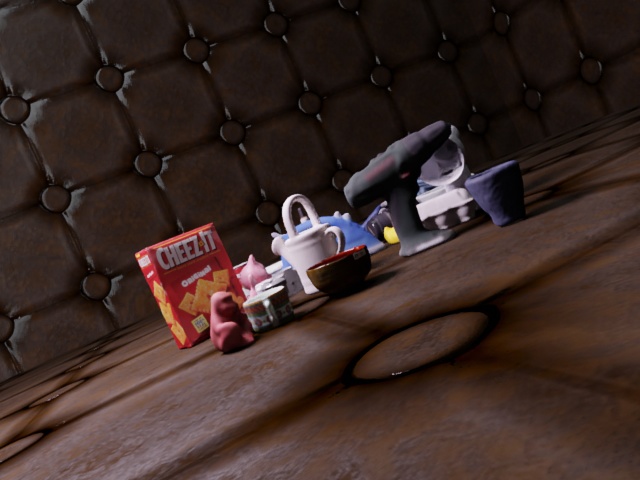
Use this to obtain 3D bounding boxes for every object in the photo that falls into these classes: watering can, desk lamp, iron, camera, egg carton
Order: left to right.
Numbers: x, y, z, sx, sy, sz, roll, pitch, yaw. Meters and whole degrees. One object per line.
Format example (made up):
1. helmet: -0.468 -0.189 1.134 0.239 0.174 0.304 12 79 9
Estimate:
1. watering can: -0.026 0.005 1.147 0.172 0.194 0.101 -23 3 19
2. iron: 0.013 0.005 1.374 0.258 0.141 0.119 -23 3 10
3. camera: 0.185 -0.056 1.525 0.137 0.101 0.143 -24 3 -16
4. egg carton: 0.266 -0.060 1.244 0.150 0.069 0.107 -23 3 16
5. desk lamp: 0.305 -0.159 1.315 0.117 0.213 0.204 -22 3 32

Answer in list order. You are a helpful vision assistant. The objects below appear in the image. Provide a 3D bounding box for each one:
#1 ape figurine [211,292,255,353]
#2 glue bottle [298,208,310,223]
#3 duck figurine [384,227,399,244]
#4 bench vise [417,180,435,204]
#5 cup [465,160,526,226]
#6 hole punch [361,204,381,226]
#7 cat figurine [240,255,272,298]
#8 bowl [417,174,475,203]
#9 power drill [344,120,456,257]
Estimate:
1. ape figurine: -0.143 0.124 0.896 0.076 0.092 0.078 -22 3 29
2. glue bottle: -0.019 -0.005 1.488 0.037 0.173 0.078 -23 3 19
3. duck figurine: 0.193 -0.043 1.365 0.104 0.086 0.078 -22 3 33
4. bench vise: 0.288 -0.174 1.676 0.208 0.220 0.121 -26 4 -41
5. cup: 0.293 -0.071 0.955 0.092 0.095 0.117 -25 3 -18
6. hole punch: 0.155 -0.045 1.666 0.101 0.091 0.109 -23 3 20
7. cat figurine: -0.133 0.090 1.202 0.067 0.118 0.128 -24 3 0
8. bowl: 0.349 -0.114 1.542 0.167 0.075 0.167 -24 3 2
9. power drill: 0.171 -0.086 1.073 0.229 0.208 0.076 -23 3 10
